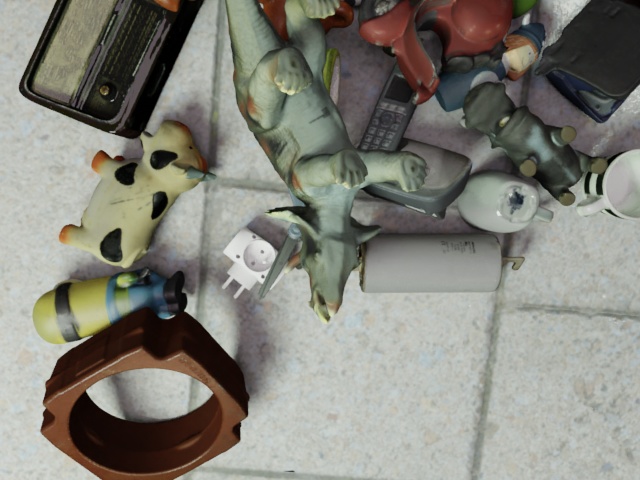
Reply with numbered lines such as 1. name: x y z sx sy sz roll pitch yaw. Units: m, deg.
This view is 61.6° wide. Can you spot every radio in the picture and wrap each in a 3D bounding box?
1. radio: -0.242 -0.243 0.643 0.131 0.073 0.229 26 95 -4

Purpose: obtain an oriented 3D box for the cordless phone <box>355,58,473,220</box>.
1. cordless phone: 0.120 -0.128 0.641 0.147 0.088 0.184 23 91 32

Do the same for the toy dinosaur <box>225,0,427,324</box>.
1. toy dinosaur: -0.026 -0.123 0.561 0.131 0.192 0.404 -29 99 -34

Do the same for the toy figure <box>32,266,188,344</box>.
1. toy figure: -0.261 0.079 0.668 0.180 0.089 0.082 -7 89 2

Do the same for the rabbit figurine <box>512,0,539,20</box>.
1. rabbit figurine: 0.230 -0.347 0.619 0.121 0.159 0.170 -23 111 -9

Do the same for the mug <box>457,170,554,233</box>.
1. mug: 0.233 -0.041 0.659 0.110 0.107 0.080 23 96 -2

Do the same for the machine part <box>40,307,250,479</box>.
1. machine part: -0.205 0.192 0.649 0.201 0.087 0.201 -31 120 5

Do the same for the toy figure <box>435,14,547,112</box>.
1. toy figure: 0.215 -0.215 0.665 0.154 0.064 0.058 -30 75 6

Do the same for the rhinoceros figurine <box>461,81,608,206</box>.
1. rhinoceros figurine: 0.253 -0.120 0.645 0.190 0.112 0.073 30 112 -22

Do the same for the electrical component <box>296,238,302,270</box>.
1. electrical component: -0.001 -0.002 0.699 0.094 0.021 0.063 -31 96 3

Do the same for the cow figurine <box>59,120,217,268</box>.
1. cow figurine: -0.215 -0.057 0.659 0.127 0.085 0.195 28 92 2

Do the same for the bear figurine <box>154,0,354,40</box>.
1. bear figurine: -0.071 -0.265 0.591 0.195 0.120 0.132 36 85 -34

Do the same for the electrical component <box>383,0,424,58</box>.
1. electrical component: 0.104 -0.280 0.662 0.078 0.045 0.102 36 94 -6

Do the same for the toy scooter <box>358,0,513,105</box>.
1. toy scooter: 0.138 -0.219 0.601 0.184 0.075 0.135 -9 78 -9

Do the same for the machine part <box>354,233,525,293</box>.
1. machine part: 0.136 0.029 0.678 0.243 0.079 0.079 0 96 0

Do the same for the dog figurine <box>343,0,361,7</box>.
1. dog figurine: 0.079 -0.406 0.619 0.108 0.192 0.219 24 67 -42

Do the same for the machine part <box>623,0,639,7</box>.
1. machine part: 0.415 -0.284 0.609 0.056 0.179 0.179 -38 96 0

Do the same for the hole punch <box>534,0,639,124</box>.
1. hole punch: 0.350 -0.221 0.663 0.116 0.092 0.142 44 97 23
